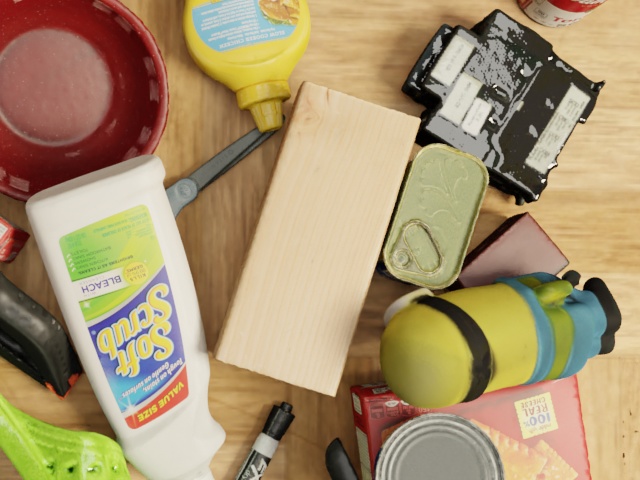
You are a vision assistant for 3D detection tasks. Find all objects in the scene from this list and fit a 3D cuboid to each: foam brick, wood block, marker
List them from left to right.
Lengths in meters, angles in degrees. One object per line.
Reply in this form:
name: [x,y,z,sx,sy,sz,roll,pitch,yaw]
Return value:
marker: [-0.053,0.178,0.809,0.020,0.020,0.121,29,84,-4]
wood block: [-0.005,0.001,0.787,0.090,0.090,0.206,18,85,-5]
foam brick: [0.140,0.024,0.819,0.078,0.053,0.051,-41,92,-7]

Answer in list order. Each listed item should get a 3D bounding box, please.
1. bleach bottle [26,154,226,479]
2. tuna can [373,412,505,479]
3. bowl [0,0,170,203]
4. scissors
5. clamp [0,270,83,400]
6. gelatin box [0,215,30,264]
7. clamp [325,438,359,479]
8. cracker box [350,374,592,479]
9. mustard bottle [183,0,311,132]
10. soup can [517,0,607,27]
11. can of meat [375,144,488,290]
bleach bottle: [-0.121,0.072,0.768,0.102,0.068,0.251,-20,104,-6]
tuna can: [0.078,0.159,0.714,0.086,0.034,0.086,0,79,-1]
bowl: [-0.193,-0.108,0.778,0.162,0.055,0.162,-4,105,-15]
scissors: [-0.103,-0.016,0.815,0.201,0.016,0.096,-22,91,-6]
clamp: [-0.231,0.036,0.735,0.210,0.165,0.036,50,57,-27]
gelatin box: [-0.258,-0.019,0.771,0.089,0.073,0.030,36,83,-3]
clamp: [0.048,0.219,0.739,0.120,0.039,0.171,14,82,7]
cracker box: [0.119,0.205,0.798,0.164,0.072,0.214,-7,88,-5]
mustard bottle: [-0.058,-0.176,0.806,0.096,0.058,0.191,-13,88,-6]
soup can: [0.194,-0.206,0.810,0.068,0.102,0.068,0,87,-6]
can of meat: [0.078,-0.015,0.798,0.057,0.084,0.102,18,86,-5]
